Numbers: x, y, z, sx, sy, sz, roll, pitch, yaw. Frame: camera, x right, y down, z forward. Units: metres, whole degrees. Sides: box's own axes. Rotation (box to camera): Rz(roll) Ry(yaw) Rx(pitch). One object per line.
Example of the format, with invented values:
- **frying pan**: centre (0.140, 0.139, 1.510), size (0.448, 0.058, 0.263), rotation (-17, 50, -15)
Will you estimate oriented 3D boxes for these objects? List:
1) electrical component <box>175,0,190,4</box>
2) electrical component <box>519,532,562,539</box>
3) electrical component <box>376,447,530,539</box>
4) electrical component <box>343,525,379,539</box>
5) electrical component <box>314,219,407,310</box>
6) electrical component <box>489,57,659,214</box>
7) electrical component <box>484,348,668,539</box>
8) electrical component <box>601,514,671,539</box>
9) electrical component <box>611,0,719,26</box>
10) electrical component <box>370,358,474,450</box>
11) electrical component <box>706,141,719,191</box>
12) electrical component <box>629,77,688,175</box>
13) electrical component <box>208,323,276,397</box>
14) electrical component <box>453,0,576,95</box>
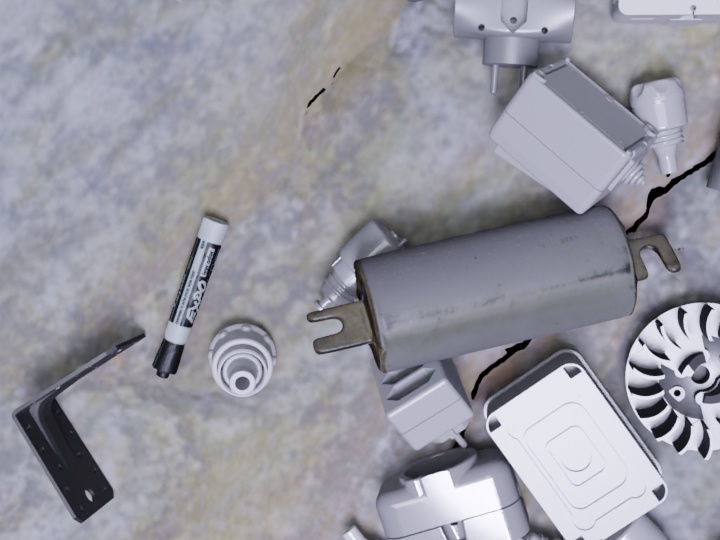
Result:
- **electrical component**: centre (-0.139, -0.214, 0.732), size (0.078, 0.040, 0.040), rotation (29, 99, 3)
- **electrical component**: centre (0.137, 0.205, 0.742), size (0.078, 0.040, 0.040), rotation (31, 99, 3)
- **electrical component**: centre (0.062, 0.160, 0.740), size (0.095, 0.054, 0.059), rotation (-18, 94, 9)
- **electrical component**: centre (0.011, 0.208, 0.762), size (0.035, 0.035, 0.061), rotation (-38, 88, 9)
- **electrical component**: centre (0.000, 0.000, 0.738), size (0.078, 0.040, 0.040), rotation (-44, 90, 10)
- **electrical component**: centre (0.139, -0.080, 0.688), size (0.096, 0.062, 0.061), rotation (43, 126, 12)
- **electrical component**: centre (0.144, 0.118, 0.724), size (0.078, 0.057, 0.113), rotation (-36, 91, 9)
- **electrical component**: centre (0.198, 0.198, 0.734), size (0.040, 0.040, 0.078), rotation (-44, 90, 9)
- **electrical component**: centre (0.208, -0.184, 0.684), size (0.089, 0.056, 0.050), rotation (1, 96, 7)
- **electrical component**: centre (0.051, 0.091, 0.733), size (0.047, 0.065, 0.076), rotation (-33, 120, 9)
- **electrical component**: centre (0.273, -0.081, 0.693), size (0.079, 0.044, 0.077), rotation (15, 98, 4)
- **electrical component**: centre (0.198, -0.094, 0.706), size (0.035, 0.035, 0.061), rotation (-11, 97, 8)
- **electrical component**: centre (-0.081, 0.067, 0.742), size (0.048, 0.062, 0.048), rotation (-2, 105, -6)
- **electrical component**: centre (0.100, -0.154, 0.707), size (0.077, 0.043, 0.079), rotation (4, 97, 7)
